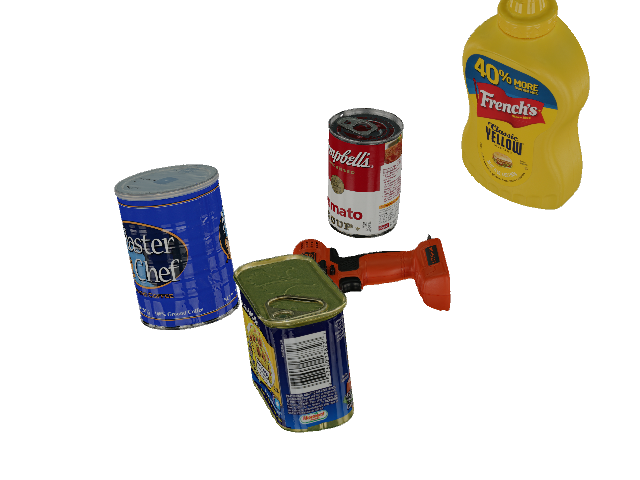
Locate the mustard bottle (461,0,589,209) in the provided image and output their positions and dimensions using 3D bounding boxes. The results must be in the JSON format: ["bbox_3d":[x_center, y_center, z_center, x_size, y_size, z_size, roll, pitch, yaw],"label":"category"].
[{"bbox_3d":[0.150,-0.112,0.788,0.096,0.191,0.058,32,60,30],"label":"mustard bottle"}]

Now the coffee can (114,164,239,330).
[{"bbox_3d":[-0.142,0.005,1.064,0.103,0.140,0.103,-7,18,2],"label":"coffee can"}]

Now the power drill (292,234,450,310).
[{"bbox_3d":[0.054,0.050,1.238,0.187,0.057,0.184,-2,28,1],"label":"power drill"}]

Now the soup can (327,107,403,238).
[{"bbox_3d":[0.040,-0.062,0.984,0.068,0.102,0.068,0,33,0],"label":"soup can"}]

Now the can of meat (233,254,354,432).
[{"bbox_3d":[-0.017,0.067,0.703,0.057,0.084,0.102,-12,22,-14],"label":"can of meat"}]
